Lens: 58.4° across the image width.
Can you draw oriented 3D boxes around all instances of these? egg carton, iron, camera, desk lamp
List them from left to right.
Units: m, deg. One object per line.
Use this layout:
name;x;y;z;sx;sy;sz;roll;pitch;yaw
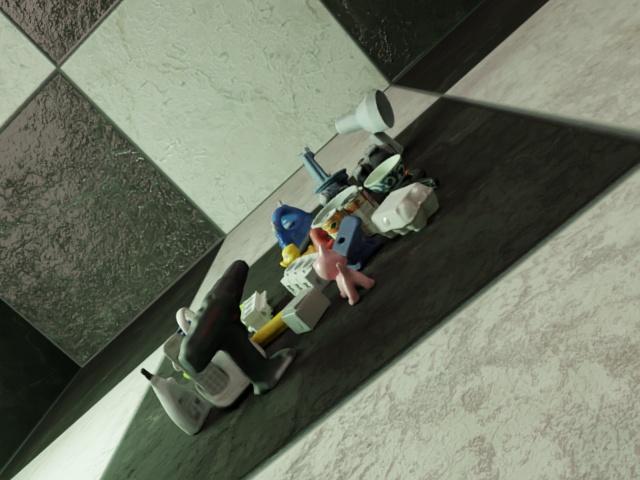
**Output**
iron;-0.102;-0.037;1.793;0.118;0.141;0.258;-39;14;19
desk lamp;0.161;-0.325;1.751;0.203;0.214;0.118;-34;16;36
camera;0.164;-0.216;1.649;0.143;0.101;0.136;-42;13;5
egg carton;0.172;-0.058;1.186;0.107;0.069;0.150;-50;14;-25

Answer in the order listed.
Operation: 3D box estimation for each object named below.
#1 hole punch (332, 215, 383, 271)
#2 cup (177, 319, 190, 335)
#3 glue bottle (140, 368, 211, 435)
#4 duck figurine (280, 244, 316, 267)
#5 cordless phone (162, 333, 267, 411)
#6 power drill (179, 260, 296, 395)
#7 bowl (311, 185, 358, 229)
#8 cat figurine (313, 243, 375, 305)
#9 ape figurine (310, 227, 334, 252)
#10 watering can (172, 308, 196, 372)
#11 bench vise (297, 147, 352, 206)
hole punch;0.066;0.008;1.250;0.101;0.091;0.108;-46;13;-12
cup;-0.351;0.272;1.672;0.118;0.095;0.091;-50;14;-25
glue bottle;-0.307;0.324;1.190;0.037;0.173;0.078;-37;15;26
duck figurine;-0.058;0.047;1.516;0.104;0.086;0.077;-45;13;-7
cordless phone;-0.211;0.235;1.155;0.148;0.185;0.094;-49;14;-23
power drill;-0.150;0.180;1.090;0.075;0.208;0.230;-26;22;53
bowl;0.060;-0.066;1.545;0.167;0.075;0.167;-41;13;12
cat figurine;0.034;0.058;1.124;0.067;0.118;0.127;-45;13;-8
ape figurine;0.013;0.005;1.419;0.076;0.092;0.077;-44;13;-2
watering can;-0.248;0.231;1.262;0.173;0.194;0.100;-47;13;-13
bench vise;0.022;-0.182;1.704;0.121;0.220;0.207;-42;13;8
